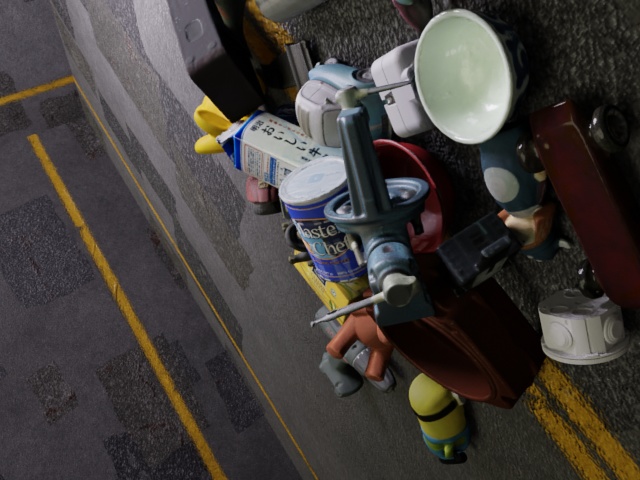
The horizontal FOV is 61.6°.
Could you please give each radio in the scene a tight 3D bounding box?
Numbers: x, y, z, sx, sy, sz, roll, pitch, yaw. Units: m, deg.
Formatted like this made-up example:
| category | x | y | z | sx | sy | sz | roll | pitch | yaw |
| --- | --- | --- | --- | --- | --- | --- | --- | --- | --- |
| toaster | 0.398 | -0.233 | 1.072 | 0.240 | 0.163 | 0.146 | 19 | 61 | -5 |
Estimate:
| category | x | y | z | sx | sy | sz | roll | pitch | yaw |
| --- | --- | --- | --- | --- | --- | --- | --- | --- | --- |
| radio | -0.172 | -0.314 | 0.873 | 0.131 | 0.073 | 0.230 | 43 | -159 | -57 |

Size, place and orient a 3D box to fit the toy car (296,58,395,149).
| category | x | y | z | sx | sy | sz | roll | pitch | yaw |
| --- | --- | --- | --- | --- | --- | --- | --- | --- | --- |
| toy car | 0.021 | -0.175 | 0.717 | 0.162 | 0.103 | 0.109 | 40 | 148 | 38 |

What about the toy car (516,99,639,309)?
| category | x | y | z | sx | sy | sz | roll | pitch | yaw |
| --- | --- | --- | --- | --- | --- | --- | --- | --- | --- |
| toy car | 0.247 | -0.029 | 0.468 | 0.202 | 0.053 | 0.089 | 61 | 153 | -8 |

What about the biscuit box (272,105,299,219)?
| category | x | y | z | sx | sy | sz | roll | pitch | yaw |
| --- | --- | --- | --- | --- | --- | --- | --- | --- | --- |
| biscuit box | -0.040 | -0.128 | 0.923 | 0.059 | 0.063 | 0.202 | 12 | 132 | 25 |

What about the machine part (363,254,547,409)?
| category | x | y | z | sx | sy | sz | roll | pitch | yaw |
| --- | --- | --- | --- | --- | --- | --- | --- | --- | --- |
| machine part | 0.165 | 0.115 | 0.690 | 0.201 | 0.087 | 0.201 | 50 | 160 | -15 |

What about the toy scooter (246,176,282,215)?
| category | x | y | z | sx | sy | sz | roll | pitch | yaw |
| --- | --- | --- | --- | --- | --- | --- | --- | --- | --- |
| toy scooter | -0.099 | -0.127 | 1.020 | 0.184 | 0.075 | 0.135 | -87 | -8 | -73 |

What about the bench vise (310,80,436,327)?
| category | x | y | z | sx | sy | sz | roll | pitch | yaw |
| --- | --- | --- | --- | --- | --- | --- | --- | --- | --- |
| bench vise | 0.056 | -0.037 | 0.566 | 0.224 | 0.129 | 0.240 | -61 | -42 | -62 |

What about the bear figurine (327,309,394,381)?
| category | x | y | z | sx | sy | sz | roll | pitch | yaw |
| --- | --- | --- | --- | --- | --- | --- | --- | --- | --- |
| bear figurine | 0.106 | 0.150 | 0.878 | 0.120 | 0.132 | 0.196 | 32 | 161 | -6 |

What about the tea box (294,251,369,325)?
| category | x | y | z | sx | sy | sz | roll | pitch | yaw |
| --- | --- | --- | --- | --- | --- | --- | --- | --- | --- |
| tea box | 0.024 | 0.065 | 1.018 | 0.170 | 0.068 | 0.098 | 50 | 154 | 28 |

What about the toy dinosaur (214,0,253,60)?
| category | x | y | z | sx | sy | sz | roll | pitch | yaw |
| --- | --- | --- | --- | --- | --- | --- | --- | --- | --- |
| toy dinosaur | -0.141 | -0.412 | 0.694 | 0.192 | 0.131 | 0.404 | -94 | -15 | -55 |

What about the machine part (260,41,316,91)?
| category | x | y | z | sx | sy | sz | roll | pitch | yaw |
| --- | --- | --- | --- | --- | --- | --- | --- | --- | --- |
| machine part | -0.044 | -0.263 | 0.836 | 0.139 | 0.039 | 0.084 | 15 | 134 | 58 |

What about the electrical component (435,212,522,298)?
| category | x | y | z | sx | sy | sz | roll | pitch | yaw |
| --- | --- | --- | --- | --- | --- | --- | --- | --- | --- |
| electrical component | 0.158 | 0.012 | 0.542 | 0.048 | 0.075 | 0.119 | 57 | -179 | 22 |

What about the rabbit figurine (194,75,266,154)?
| category | x | y | z | sx | sy | sz | roll | pitch | yaw |
| --- | --- | --- | --- | --- | --- | --- | --- | --- | --- |
| rabbit figurine | -0.143 | -0.207 | 0.945 | 0.173 | 0.162 | 0.121 | 52 | 145 | 35 |

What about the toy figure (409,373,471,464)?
| category | x | y | z | sx | sy | sz | roll | pitch | yaw |
| --- | --- | --- | --- | --- | --- | --- | --- | --- | --- |
| toy figure | 0.199 | 0.294 | 0.878 | 0.082 | 0.089 | 0.179 | 23 | 133 | 48 |

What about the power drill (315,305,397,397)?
| category | x | y | z | sx | sy | sz | roll | pitch | yaw |
| --- | --- | --- | --- | --- | --- | --- | --- | --- | --- |
| power drill | 0.065 | 0.257 | 1.131 | 0.232 | 0.086 | 0.207 | 51 | 159 | 27 |

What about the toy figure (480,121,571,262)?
| category | x | y | z | sx | sy | sz | roll | pitch | yaw |
| --- | --- | --- | --- | --- | --- | --- | --- | --- | --- |
| toy figure | 0.203 | -0.041 | 0.544 | 0.064 | 0.058 | 0.154 | -117 | 4 | -73 |

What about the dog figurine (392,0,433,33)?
| category | x | y | z | sx | sy | sz | roll | pitch | yaw |
| --- | --- | --- | --- | --- | --- | --- | --- | --- | --- |
| dog figurine | 0.055 | -0.306 | 0.500 | 0.219 | 0.191 | 0.108 | 43 | 120 | -14 |

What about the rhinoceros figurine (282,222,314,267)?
| category | x | y | z | sx | sy | sz | roll | pitch | yaw |
| --- | --- | --- | --- | --- | --- | --- | --- | --- | --- |
| rhinoceros figurine | -0.002 | -0.003 | 0.893 | 0.190 | 0.112 | 0.073 | 29 | -127 | -71 |

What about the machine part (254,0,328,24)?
| category | x | y | z | sx | sy | sz | roll | pitch | yaw |
| --- | --- | --- | --- | --- | --- | --- | --- | --- | --- |
| machine part | -0.019 | -0.326 | 0.664 | 0.243 | 0.079 | 0.079 | 13 | 127 | 61 |
